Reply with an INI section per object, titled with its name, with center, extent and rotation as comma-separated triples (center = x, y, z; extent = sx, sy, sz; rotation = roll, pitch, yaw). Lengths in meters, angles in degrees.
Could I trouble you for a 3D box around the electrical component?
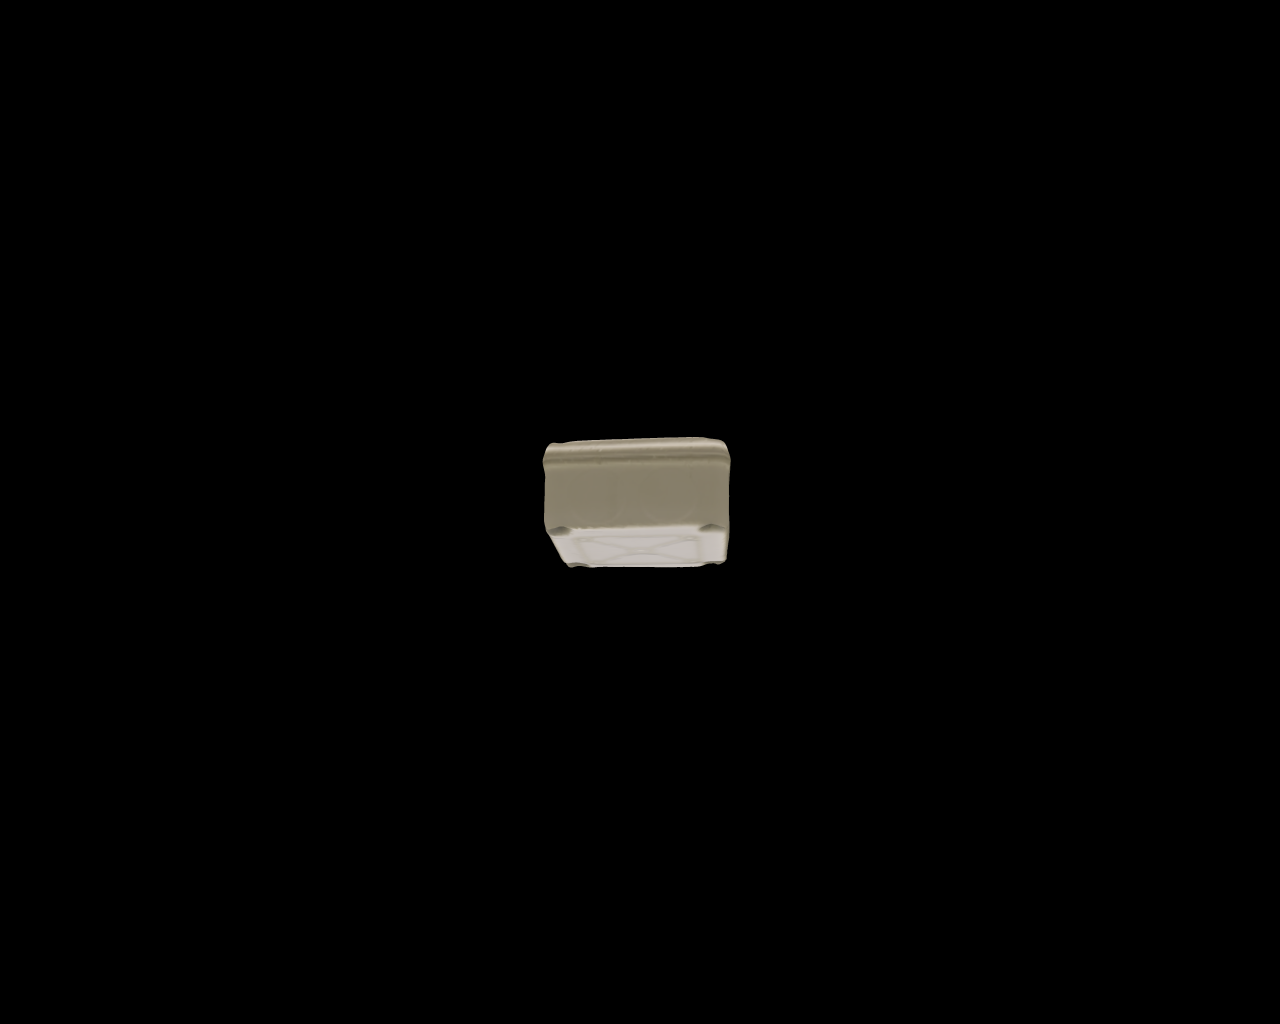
[electrical component]
center = 0.001, -0.003, 0.650
extent = 0.109, 0.056, 0.108
rotation = -1, -15, 4
